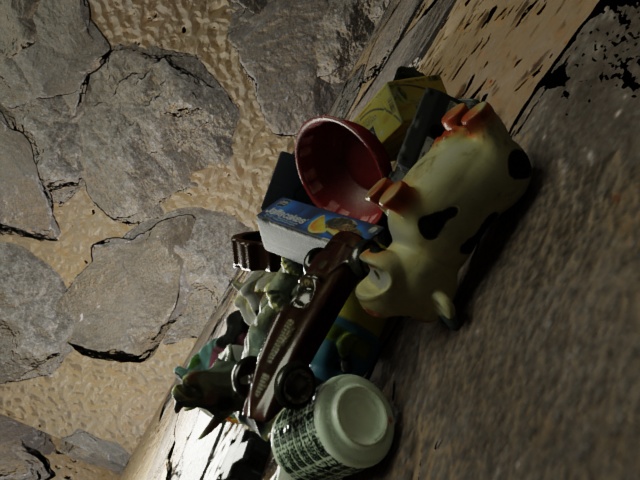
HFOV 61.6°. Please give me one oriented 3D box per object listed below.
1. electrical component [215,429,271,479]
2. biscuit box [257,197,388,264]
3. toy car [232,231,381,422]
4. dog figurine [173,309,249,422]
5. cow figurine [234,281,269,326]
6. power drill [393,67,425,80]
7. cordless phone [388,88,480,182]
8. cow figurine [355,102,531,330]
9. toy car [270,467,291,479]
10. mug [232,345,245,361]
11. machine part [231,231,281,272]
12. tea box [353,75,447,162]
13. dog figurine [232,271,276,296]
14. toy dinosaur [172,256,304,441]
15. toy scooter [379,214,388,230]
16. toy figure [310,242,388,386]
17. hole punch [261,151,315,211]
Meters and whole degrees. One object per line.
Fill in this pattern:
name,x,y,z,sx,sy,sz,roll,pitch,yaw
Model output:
electrical component,-0.101,0.307,0.751,0.119,0.048,0.075,-49,17,47
biscuit box,-0.001,-0.002,0.728,0.203,0.062,0.059,19,44,43
toy car,-0.014,0.071,0.501,0.089,0.053,0.202,-5,44,51
dog figurine,-0.178,0.244,1.115,0.219,0.109,0.191,-45,-38,-32
cow figurine,-0.058,0.107,0.926,0.167,0.098,0.068,-15,-25,-41
power drill,0.118,-0.209,1.004,0.232,0.086,0.207,-63,3,-24
cordless phone,0.126,-0.081,0.661,0.184,0.089,0.146,115,178,-69
cow figurine,0.105,-0.011,0.471,0.195,0.127,0.085,-47,11,-1
toy car,-0.036,0.287,0.477,0.073,0.056,0.202,-57,11,21
mug,-0.108,0.213,0.866,0.081,0.107,0.109,-68,10,-25
machine part,-0.073,0.017,0.974,0.179,0.179,0.056,-129,36,-79
tea box,0.113,-0.175,0.819,0.068,0.098,0.169,71,158,10
dog figurine,-0.061,0.076,1.065,0.190,0.121,0.173,-44,46,2
toy dinosaur,-0.057,0.135,0.785,0.192,0.131,0.405,-53,-1,26
toy scooter,0.058,-0.033,0.813,0.135,0.075,0.184,-55,16,20
toy figure,0.032,0.085,0.582,0.082,0.089,0.180,12,65,45
hole punch,-0.025,-0.081,0.876,0.142,0.116,0.092,-68,-16,15
